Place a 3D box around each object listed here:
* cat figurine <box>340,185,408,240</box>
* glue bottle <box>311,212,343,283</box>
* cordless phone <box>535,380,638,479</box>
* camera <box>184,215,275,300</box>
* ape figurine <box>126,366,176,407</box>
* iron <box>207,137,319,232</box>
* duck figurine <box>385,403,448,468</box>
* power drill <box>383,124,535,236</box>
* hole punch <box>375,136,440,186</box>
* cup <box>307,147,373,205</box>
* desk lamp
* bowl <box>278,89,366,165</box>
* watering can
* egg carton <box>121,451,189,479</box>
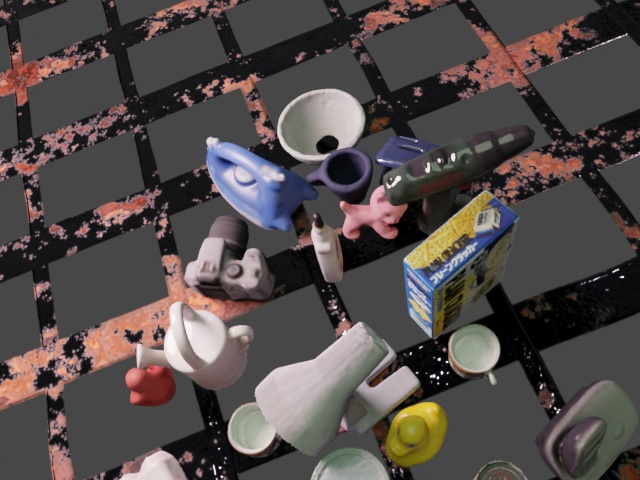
[{"bbox_3d":[0.096,-0.055,0.975,0.127,0.118,0.067,-3,63,9],"label":"cat figurine"},{"bbox_3d":[0.009,0.003,0.929,0.037,0.173,0.078,-10,62,6],"label":"glue bottle"},{"bbox_3d":[0.356,0.241,0.735,0.094,0.185,0.148,38,75,25],"label":"cordless phone"},{"bbox_3d":[-0.153,0.025,0.989,0.143,0.101,0.137,2,64,12],"label":"camera"},{"bbox_3d":[-0.277,0.227,0.913,0.076,0.092,0.078,33,73,24],"label":"ape figurine"},{"bbox_3d":[-0.135,-0.126,1.041,0.257,0.142,0.119,31,72,23],"label":"iron"},{"bbox_3d":[0.137,0.272,0.816,0.105,0.086,0.077,-41,63,-11],"label":"duck figurine"},{"bbox_3d":[0.217,-0.088,0.917,0.229,0.209,0.075,-16,61,2],"label":"power drill"},{"bbox_3d":[0.159,-0.144,1.024,0.108,0.091,0.101,16,67,18],"label":"hole punch"},{"bbox_3d":[0.040,-0.100,1.022,0.117,0.095,0.091,-12,61,5],"label":"cup"},{"bbox_3d":[0.029,0.203,0.799,0.203,0.214,0.117,-38,62,-9],"label":"desk lamp"},{"bbox_3d":[0.007,-0.202,1.092,0.167,0.075,0.167,-4,62,8],"label":"bowl"},{"bbox_3d":[-0.191,0.162,0.872,0.173,0.194,0.100,-36,62,-8],"label":"watering can"},{"bbox_3d":[-0.231,0.392,0.832,0.107,0.069,0.150,-38,63,-10],"label":"egg carton"}]
